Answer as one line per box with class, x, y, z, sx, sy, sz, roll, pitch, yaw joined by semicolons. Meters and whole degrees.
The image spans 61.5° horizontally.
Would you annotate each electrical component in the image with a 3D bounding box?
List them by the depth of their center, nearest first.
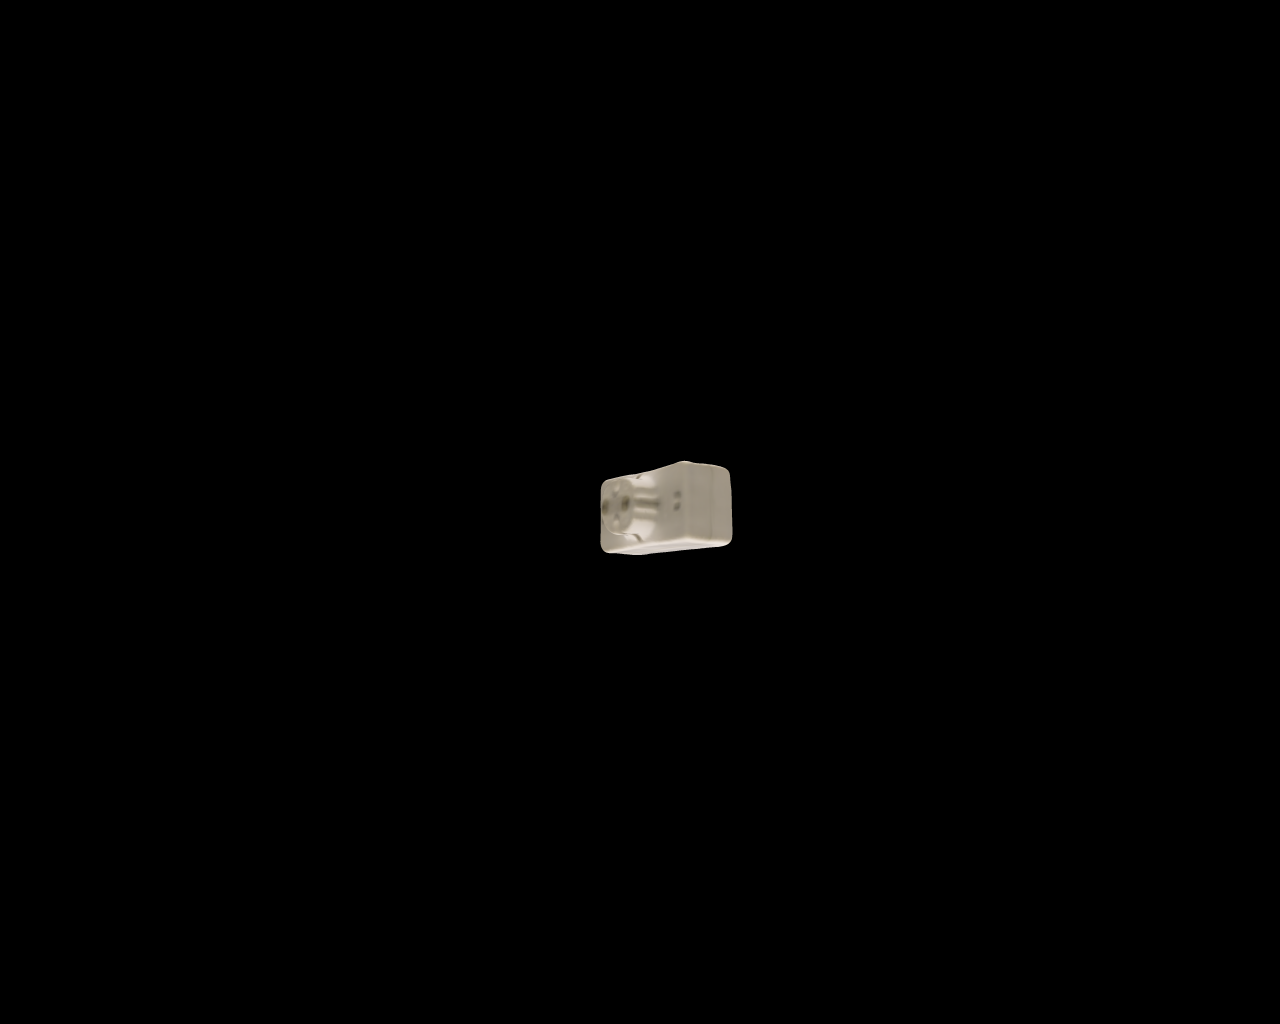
electrical component;0.001;-0.003;0.650;0.076;0.047;0.083;7;-11;-39
